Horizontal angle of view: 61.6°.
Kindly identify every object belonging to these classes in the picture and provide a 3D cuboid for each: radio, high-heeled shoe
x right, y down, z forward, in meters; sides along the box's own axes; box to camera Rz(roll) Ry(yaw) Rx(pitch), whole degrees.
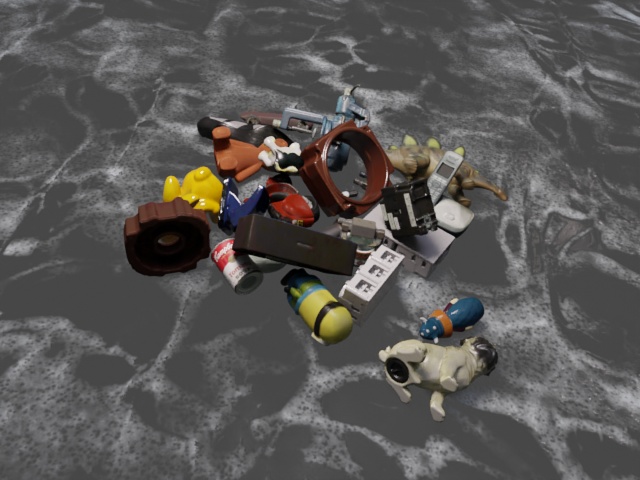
[{"bbox_3d":[-0.054,0.013,1.065,0.229,0.131,0.073,17,82,-24],"label":"radio"},{"bbox_3d":[-0.202,-0.277,1.438,0.249,0.086,0.145,10,10,-26],"label":"high-heeled shoe"}]

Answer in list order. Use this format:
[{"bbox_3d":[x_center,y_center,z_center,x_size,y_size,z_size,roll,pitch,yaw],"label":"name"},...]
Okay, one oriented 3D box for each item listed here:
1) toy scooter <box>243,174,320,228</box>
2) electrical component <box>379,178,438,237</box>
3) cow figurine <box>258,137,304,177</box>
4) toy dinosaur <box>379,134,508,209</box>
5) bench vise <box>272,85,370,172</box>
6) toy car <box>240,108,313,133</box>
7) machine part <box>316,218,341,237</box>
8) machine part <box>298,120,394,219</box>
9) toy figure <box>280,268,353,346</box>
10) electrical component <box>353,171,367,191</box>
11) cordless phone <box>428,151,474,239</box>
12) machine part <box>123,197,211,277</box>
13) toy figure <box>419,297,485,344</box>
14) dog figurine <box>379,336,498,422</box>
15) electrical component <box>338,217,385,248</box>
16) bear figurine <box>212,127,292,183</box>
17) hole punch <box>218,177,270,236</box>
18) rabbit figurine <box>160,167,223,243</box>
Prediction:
[{"bbox_3d":[-0.095,-0.082,1.241,0.135,0.075,0.184,-22,50,-28],"label":"toy scooter"},{"bbox_3d":[0.184,-0.067,1.148,0.058,0.114,0.134,-16,8,-25],"label":"electrical component"},{"bbox_3d":[-0.058,-0.185,1.288,0.167,0.068,0.098,6,32,-43],"label":"cow figurine"},{"bbox_3d":[0.264,-0.197,1.403,0.472,0.105,0.198,20,37,6],"label":"toy dinosaur"},{"bbox_3d":[0.002,-0.297,1.381,0.241,0.223,0.129,12,10,-2],"label":"bench vise"},{"bbox_3d":[-0.119,-0.327,1.490,0.202,0.053,0.089,2,30,-7],"label":"toy car"},{"bbox_3d":[-0.002,-0.004,1.209,0.139,0.039,0.084,-30,50,-30],"label":"machine part"},{"bbox_3d":[0.067,-0.164,1.264,0.201,0.087,0.201,-39,101,-30],"label":"machine part"},{"bbox_3d":[-0.009,0.126,1.044,0.082,0.089,0.180,-23,56,-21],"label":"toy figure"},{"bbox_3d":[0.137,-0.144,1.379,0.094,0.021,0.063,26,48,14],"label":"electrical component"},{"bbox_3d":[0.308,-0.106,1.261,0.147,0.088,0.184,31,91,20],"label":"cordless phone"},{"bbox_3d":[-0.302,-0.003,1.066,0.179,0.179,0.056,-10,45,-19],"label":"machine part"},{"bbox_3d":[0.260,0.163,1.078,0.154,0.057,0.064,-21,47,-21],"label":"toy figure"},{"bbox_3d":[0.224,0.220,1.003,0.172,0.121,0.190,39,38,21],"label":"dog figurine"},{"bbox_3d":[0.088,-0.016,1.157,0.102,0.045,0.078,10,15,-4],"label":"electrical component"},{"bbox_3d":[-0.159,-0.209,1.322,0.196,0.132,0.120,-9,74,-12],"label":"bear figurine"},{"bbox_3d":[-0.161,-0.064,1.147,0.092,0.142,0.115,9,79,1],"label":"hole punch"},{"bbox_3d":[-0.284,-0.066,1.159,0.122,0.162,0.173,37,68,9],"label":"rabbit figurine"}]
